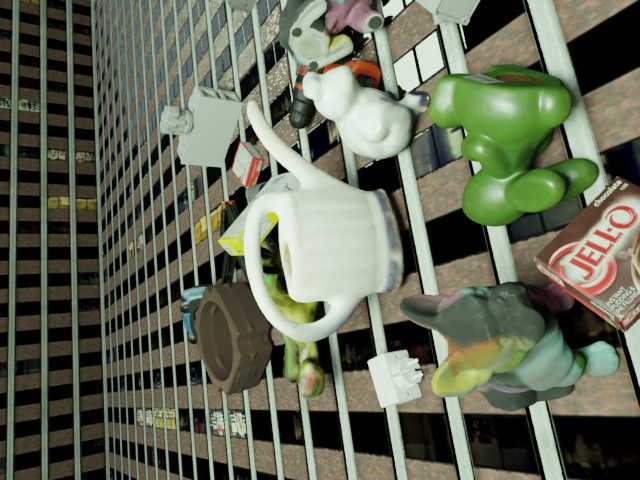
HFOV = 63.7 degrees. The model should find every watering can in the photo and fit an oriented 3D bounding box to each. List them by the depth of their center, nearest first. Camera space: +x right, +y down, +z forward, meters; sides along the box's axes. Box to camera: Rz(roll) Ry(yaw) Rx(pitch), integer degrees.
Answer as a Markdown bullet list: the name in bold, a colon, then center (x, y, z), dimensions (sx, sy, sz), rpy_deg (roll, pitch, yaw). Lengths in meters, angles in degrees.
- **watering can**: center (0.002, -0.037, 0.732), dimensions (0.103, 0.225, 0.351), rpy_deg (140, 125, -70)

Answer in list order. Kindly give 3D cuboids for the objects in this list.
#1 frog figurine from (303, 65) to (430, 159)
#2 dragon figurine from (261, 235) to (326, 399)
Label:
- **frog figurine**: center (0.050, -0.174, 0.716), dimensions (0.140, 0.160, 0.120), rpy_deg (46, 128, 46)
- **dragon figurine**: center (-0.065, 0.143, 0.939), dimensions (0.415, 0.122, 0.240), rpy_deg (-137, 48, -68)
